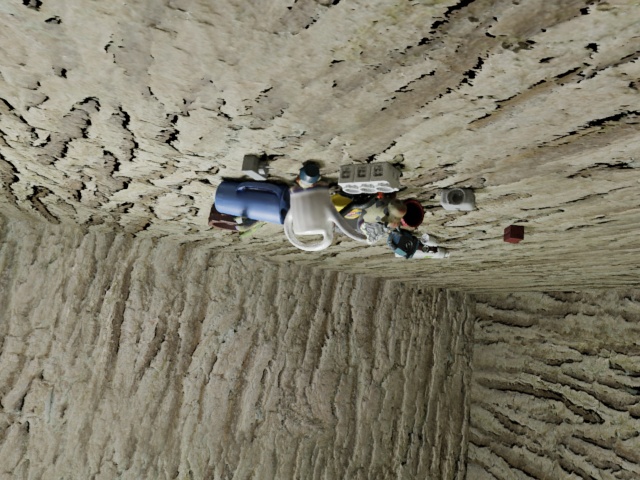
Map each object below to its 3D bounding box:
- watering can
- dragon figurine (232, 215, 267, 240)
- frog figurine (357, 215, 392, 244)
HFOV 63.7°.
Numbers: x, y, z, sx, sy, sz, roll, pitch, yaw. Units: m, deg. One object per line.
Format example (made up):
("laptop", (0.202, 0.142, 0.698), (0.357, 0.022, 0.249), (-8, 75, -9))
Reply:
("watering can", (0.005, -0.081, 1.602), (0.346, 0.224, 0.104), (-5, 1, 45))
("dragon figurine", (-0.195, -0.081, 1.890), (0.243, 0.121, 0.412), (-15, 9, -8))
("frog figurine", (0.202, -0.076, 1.836), (0.122, 0.134, 0.163), (27, 37, -2))
